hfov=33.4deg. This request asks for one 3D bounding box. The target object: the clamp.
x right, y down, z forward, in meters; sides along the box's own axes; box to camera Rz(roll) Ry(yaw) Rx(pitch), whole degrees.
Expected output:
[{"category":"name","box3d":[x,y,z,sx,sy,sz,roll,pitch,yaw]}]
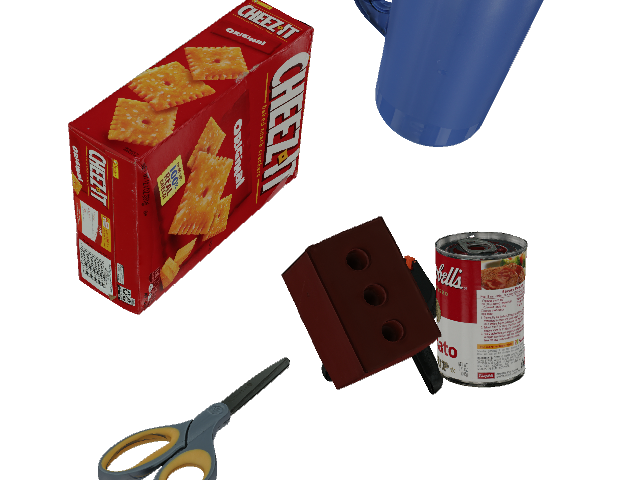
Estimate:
[{"category":"clamp","box3d":[0.085,0.088,1.087,0.120,0.171,0.039,16,-38,17]}]

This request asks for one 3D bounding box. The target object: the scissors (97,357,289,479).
[{"category":"scissors","box3d":[-0.075,0.148,0.826,0.201,0.016,0.096,-22,34,-35]}]

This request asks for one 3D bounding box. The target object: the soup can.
[{"category":"soup can","box3d":[0.121,0.051,0.800,0.068,0.102,0.068,-2,15,0]}]

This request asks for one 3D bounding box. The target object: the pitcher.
[{"category":"pitcher","box3d":[0.109,-0.198,0.923,0.144,0.149,0.243,-17,-29,-19]}]

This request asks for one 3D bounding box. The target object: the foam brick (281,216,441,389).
[{"category":"foam brick","box3d":[0.022,0.037,0.605,0.052,0.078,0.051,-23,-9,-25]}]

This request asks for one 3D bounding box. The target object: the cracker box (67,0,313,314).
[{"category":"cracker box","box3d":[-0.095,-0.066,0.830,0.072,0.164,0.213,30,49,20]}]
